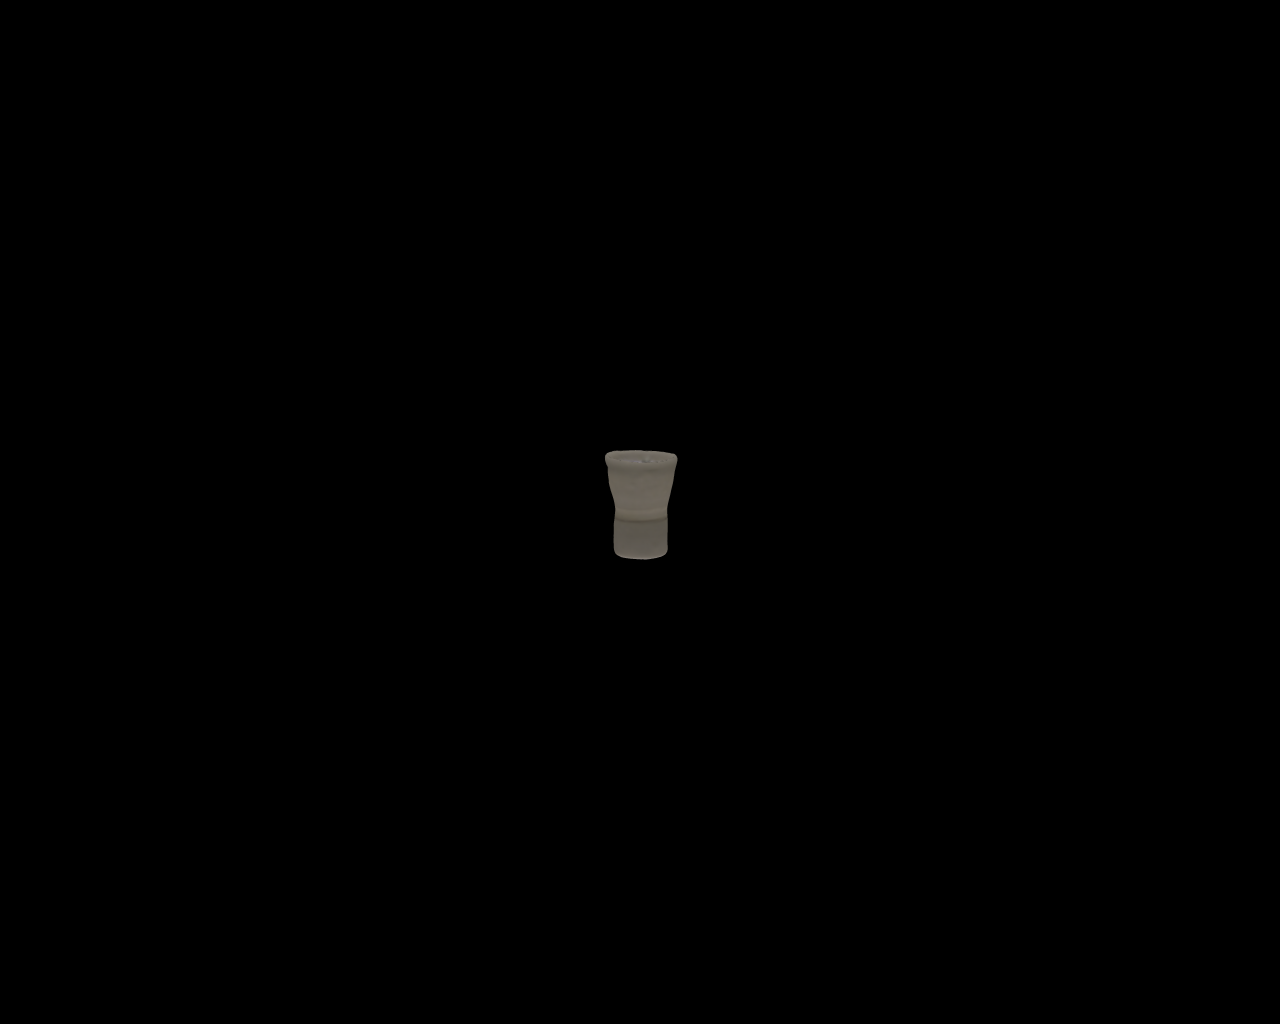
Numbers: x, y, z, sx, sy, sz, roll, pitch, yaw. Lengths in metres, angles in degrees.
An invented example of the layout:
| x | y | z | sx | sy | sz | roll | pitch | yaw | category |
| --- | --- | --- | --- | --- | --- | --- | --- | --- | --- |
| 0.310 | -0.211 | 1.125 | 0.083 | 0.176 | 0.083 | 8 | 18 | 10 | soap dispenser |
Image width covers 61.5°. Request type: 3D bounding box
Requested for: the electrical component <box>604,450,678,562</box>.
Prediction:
| x | y | z | sx | sy | sz | roll | pitch | yaw | category |
| --- | --- | --- | --- | --- | --- | --- | --- | --- | --- |
| 0.001 | -0.003 | 0.650 | 0.044 | 0.065 | 0.044 | 0 | 11 | 0 | electrical component |
